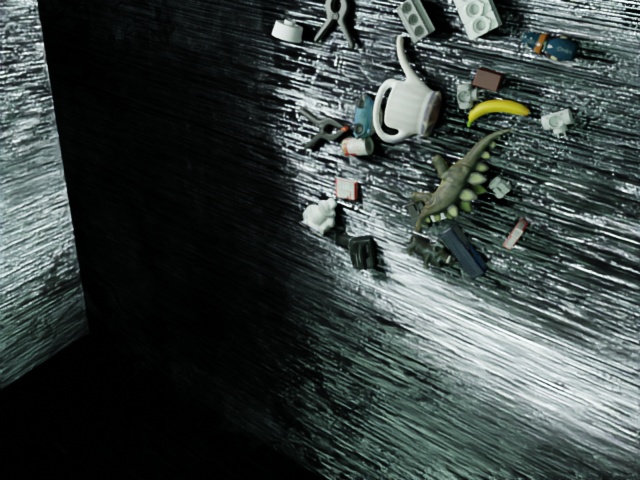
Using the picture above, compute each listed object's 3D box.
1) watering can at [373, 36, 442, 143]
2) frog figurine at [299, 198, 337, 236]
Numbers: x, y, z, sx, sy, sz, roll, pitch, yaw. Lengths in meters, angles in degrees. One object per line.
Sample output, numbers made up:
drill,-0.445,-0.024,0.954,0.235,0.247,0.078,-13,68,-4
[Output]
watering can,0.301,-0.486,1.719,0.225,0.105,0.342,21,110,19
frog figurine,0.006,-0.107,2.132,0.139,0.121,0.159,33,92,26
